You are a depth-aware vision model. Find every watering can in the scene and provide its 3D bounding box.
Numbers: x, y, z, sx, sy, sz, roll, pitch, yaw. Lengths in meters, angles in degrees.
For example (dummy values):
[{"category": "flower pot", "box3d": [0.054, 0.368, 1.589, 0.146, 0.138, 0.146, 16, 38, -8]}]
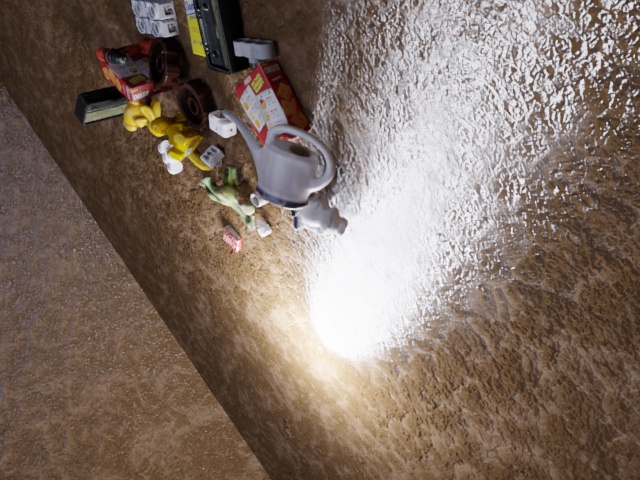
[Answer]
[{"category": "watering can", "box3d": [-0.123, -0.212, 1.389, 0.349, 0.105, 0.220, 23, 117, 15]}]

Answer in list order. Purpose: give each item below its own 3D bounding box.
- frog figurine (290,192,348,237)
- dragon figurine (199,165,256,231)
[{"category": "frog figurine", "box3d": [0.005, -0.075, 1.491, 0.159, 0.125, 0.135, 3, 115, 9]}, {"category": "dragon figurine", "box3d": [-0.316, -0.130, 1.839, 0.242, 0.123, 0.408, 59, 163, -6]}]
